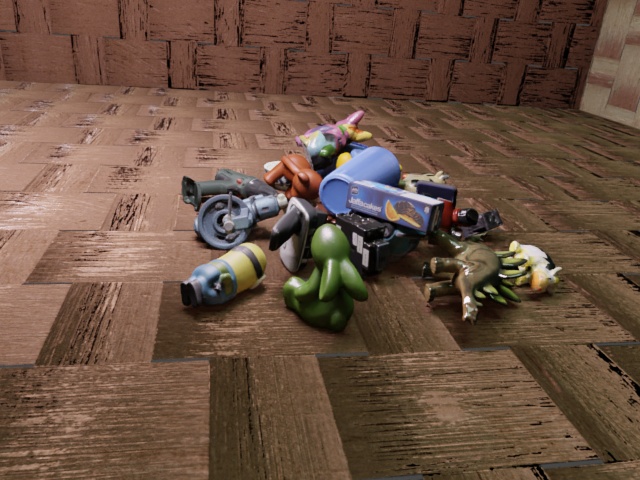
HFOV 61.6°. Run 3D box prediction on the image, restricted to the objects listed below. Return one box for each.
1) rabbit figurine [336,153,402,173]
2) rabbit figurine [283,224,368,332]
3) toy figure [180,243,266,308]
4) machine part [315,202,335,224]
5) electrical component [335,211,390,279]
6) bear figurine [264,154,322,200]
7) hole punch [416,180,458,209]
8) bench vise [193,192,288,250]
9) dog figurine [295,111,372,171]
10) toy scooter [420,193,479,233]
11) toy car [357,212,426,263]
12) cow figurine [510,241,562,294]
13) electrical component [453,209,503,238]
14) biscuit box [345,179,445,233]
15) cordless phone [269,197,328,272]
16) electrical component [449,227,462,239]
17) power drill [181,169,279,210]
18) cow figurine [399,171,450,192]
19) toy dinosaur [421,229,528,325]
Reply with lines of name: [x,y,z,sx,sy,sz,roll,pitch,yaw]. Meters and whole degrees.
rabbit figurine: [0.118,-0.179,1.506,0.173,0.162,0.122,21,20,-20]
rabbit figurine: [0.009,0.062,0.923,0.121,0.170,0.159,-3,24,-17]
toy figure: [-0.170,0.065,0.983,0.082,0.089,0.180,29,31,31]
machine part: [0.060,-0.048,1.322,0.179,0.056,0.179,5,24,-2]
electrical component: [0.088,0.013,1.118,0.058,0.114,0.134,-16,31,-31]
bear figurine: [-0.057,-0.143,1.404,0.120,0.132,0.196,34,18,-31]
hole punch: [0.291,-0.079,1.389,0.142,0.115,0.092,10,56,17]
bench vise: [-0.170,-0.045,1.169,0.224,0.128,0.241,-6,8,-6]
dog figurine: [0.048,-0.287,1.530,0.219,0.108,0.192,-27,17,-8]
toy scooter: [0.257,-0.056,1.233,0.184,0.075,0.135,11,-8,-17]
toy car: [0.140,-0.002,1.171,0.109,0.102,0.162,2,16,-44]
cow figurine: [0.462,0.066,1.134,0.098,0.068,0.167,9,24,-5]
electrical component: [0.389,-0.036,1.358,0.075,0.047,0.119,-15,-7,-43]
biscuit box: [0.151,-0.073,1.115,0.203,0.062,0.059,20,21,34]
cordless phone: [-0.061,0.007,1.063,0.089,0.146,0.184,20,25,11]
electrical component: [0.305,-0.019,1.343,0.094,0.021,0.063,24,30,34]
power drill: [-0.249,-0.136,1.432,0.207,0.085,0.232,-18,31,-34]
cow figurine: [0.300,-0.157,1.578,0.127,0.085,0.195,11,22,28]
toy dinosaur: [0.312,0.053,1.100,0.199,0.105,0.471,14,24,6]
